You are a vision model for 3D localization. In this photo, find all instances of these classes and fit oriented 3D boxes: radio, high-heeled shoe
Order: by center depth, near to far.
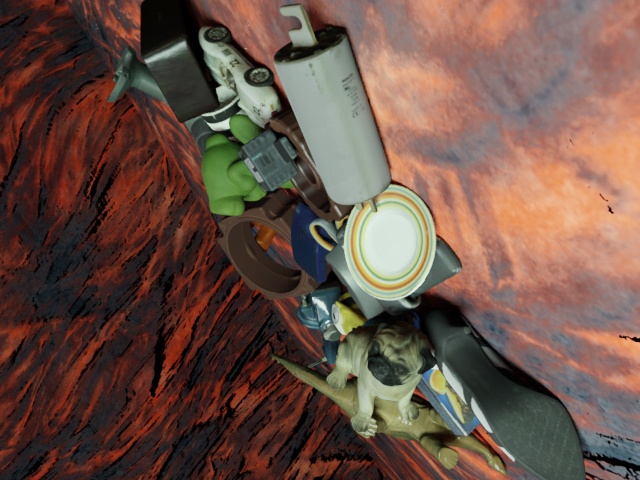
[{"bbox_3d":[0.207,0.189,0.648,0.249,0.086,0.145,58,170,10],"label":"high-heeled shoe"},{"bbox_3d":[-0.224,-0.295,0.855,0.230,0.073,0.130,-109,-3,-46],"label":"radio"}]

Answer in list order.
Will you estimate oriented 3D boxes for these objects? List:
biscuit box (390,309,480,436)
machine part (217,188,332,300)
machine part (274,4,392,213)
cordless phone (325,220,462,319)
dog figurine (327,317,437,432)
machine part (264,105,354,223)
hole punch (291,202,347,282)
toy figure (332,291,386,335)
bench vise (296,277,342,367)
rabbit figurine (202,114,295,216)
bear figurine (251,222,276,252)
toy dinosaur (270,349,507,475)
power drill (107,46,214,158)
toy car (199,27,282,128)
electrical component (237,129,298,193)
[{"bbox_3d":[0.172,0.198,0.827,0.203,0.059,0.062,52,168,13],"label":"biscuit box"},{"bbox_3d":[-0.088,0.014,1.044,0.202,0.087,0.200,-14,115,43],"label":"machine part"},{"bbox_3d":[0.018,-0.124,0.558,0.079,0.079,0.242,38,157,51],"label":"machine part"},{"bbox_3d":[0.092,0.016,0.676,0.146,0.089,0.184,56,155,8],"label":"cordless phone"},{"bbox_3d":[0.084,0.143,0.726,0.172,0.121,0.190,54,151,40],"label":"dog figurine"},{"bbox_3d":[-0.007,-0.105,0.734,0.179,0.056,0.179,51,167,16],"label":"machine part"},{"bbox_3d":[-0.002,-0.003,0.900,0.142,0.092,0.115,40,156,58],"label":"hole punch"},{"bbox_3d":[0.091,0.159,0.947,0.180,0.089,0.082,38,131,46],"label":"toy figure"},{"bbox_3d":[0.019,0.178,1.142,0.224,0.129,0.240,-130,30,-55],"label":"bench vise"},{"bbox_3d":[-0.097,-0.128,0.878,0.170,0.121,0.159,-2,105,28],"label":"rabbit figurine"},{"bbox_3d":[-0.149,-0.087,1.131,0.120,0.132,0.195,25,157,30],"label":"bear figurine"},{"bbox_3d":[0.105,0.296,0.963,0.472,0.105,0.198,24,169,14],"label":"toy dinosaur"},{"bbox_3d":[-0.265,-0.247,0.962,0.086,0.207,0.232,-48,38,41],"label":"power drill"},{"bbox_3d":[-0.121,-0.243,0.796,0.202,0.056,0.073,48,165,26],"label":"toy car"},{"bbox_3d":[-0.067,-0.105,0.717,0.074,0.048,0.119,56,170,-14],"label":"electrical component"}]
